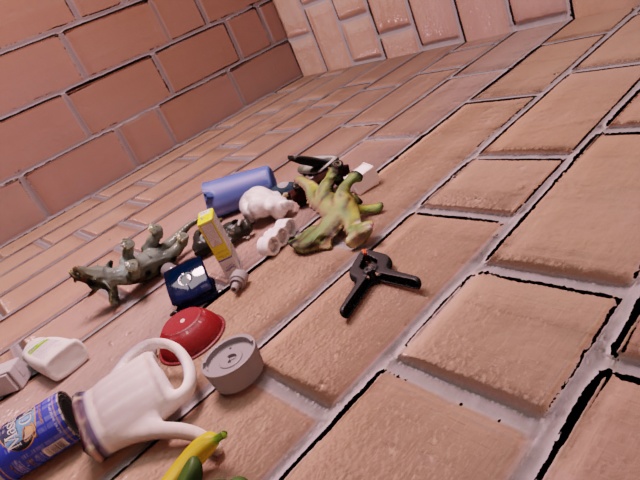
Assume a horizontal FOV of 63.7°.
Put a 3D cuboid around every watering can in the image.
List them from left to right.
[{"bbox_3d":[-0.312,0.302,0.907,0.226,0.102,0.352,-32,36,-16],"label":"watering can"}]

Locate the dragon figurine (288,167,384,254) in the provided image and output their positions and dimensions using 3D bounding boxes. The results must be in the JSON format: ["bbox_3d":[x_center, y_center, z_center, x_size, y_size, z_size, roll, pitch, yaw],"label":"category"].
[{"bbox_3d":[0.004,-0.068,1.344,0.412,0.120,0.246,13,52,47],"label":"dragon figurine"}]

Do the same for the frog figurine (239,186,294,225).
[{"bbox_3d":[-0.164,-0.111,1.564,0.139,0.122,0.158,-20,4,-43],"label":"frog figurine"}]
